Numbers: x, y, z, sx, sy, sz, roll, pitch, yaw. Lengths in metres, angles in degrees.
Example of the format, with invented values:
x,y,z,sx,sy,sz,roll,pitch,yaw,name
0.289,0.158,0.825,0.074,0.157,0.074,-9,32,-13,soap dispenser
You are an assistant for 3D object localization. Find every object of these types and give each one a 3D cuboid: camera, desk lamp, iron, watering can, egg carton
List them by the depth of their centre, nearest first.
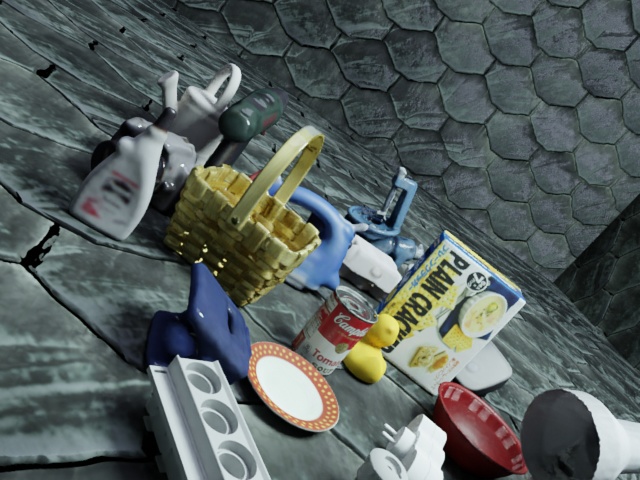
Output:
x,y,z,sx,sy,sz,roll,pitch,yaw,name
0.319,0.296,0.718,0.204,0.213,0.117,29,19,-29,desk lamp
-0.253,-0.118,0.808,0.143,0.100,0.137,45,18,21,camera
-0.054,-0.031,0.922,0.259,0.141,0.118,33,18,-16,iron
-0.212,-0.238,1.040,0.173,0.194,0.100,14,29,-54,watering can
0.091,0.054,1.123,0.151,0.069,0.107,33,18,-18,egg carton

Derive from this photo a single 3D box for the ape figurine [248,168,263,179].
x,y,z,sx,sy,sz,roll,pitch,yaw,name
-0.111,-0.097,1.058,0.076,0.092,0.078,48,19,28,ape figurine

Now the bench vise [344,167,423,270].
x,y,z,sx,sy,sz,roll,pitch,yaw,name
0.150,-0.042,1.233,0.208,0.219,0.121,25,21,-38,bench vise

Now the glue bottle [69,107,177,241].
x,y,z,sx,sy,sz,roll,pitch,yaw,name
-0.217,-0.084,0.667,0.078,0.173,0.037,32,18,-21,glue bottle

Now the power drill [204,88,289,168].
x,y,z,sx,sy,sz,roll,pitch,yaw,name
-0.141,-0.173,0.994,0.076,0.208,0.230,37,17,-4,power drill

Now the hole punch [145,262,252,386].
x,y,z,sx,sy,sz,roll,pitch,yaw,name
-0.110,0.089,0.583,0.101,0.091,0.108,31,18,-23,hole punch

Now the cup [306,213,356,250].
x,y,z,sx,sy,sz,roll,pitch,yaw,name
0.010,0.004,1.041,0.092,0.095,0.117,24,22,-39,cup

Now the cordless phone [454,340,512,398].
x,y,z,sx,sy,sz,roll,pitch,yaw,name
0.304,0.180,1.036,0.094,0.185,0.147,23,23,-42,cordless phone

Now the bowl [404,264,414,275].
x,y,z,sx,sy,sz,roll,pitch,yaw,name
0.228,0.130,1.198,0.168,0.074,0.167,35,17,-12,bowl

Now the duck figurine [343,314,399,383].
x,y,z,sx,sy,sz,roll,pitch,yaw,name
0.079,0.148,0.827,0.078,0.086,0.104,34,17,-13,duck figurine
